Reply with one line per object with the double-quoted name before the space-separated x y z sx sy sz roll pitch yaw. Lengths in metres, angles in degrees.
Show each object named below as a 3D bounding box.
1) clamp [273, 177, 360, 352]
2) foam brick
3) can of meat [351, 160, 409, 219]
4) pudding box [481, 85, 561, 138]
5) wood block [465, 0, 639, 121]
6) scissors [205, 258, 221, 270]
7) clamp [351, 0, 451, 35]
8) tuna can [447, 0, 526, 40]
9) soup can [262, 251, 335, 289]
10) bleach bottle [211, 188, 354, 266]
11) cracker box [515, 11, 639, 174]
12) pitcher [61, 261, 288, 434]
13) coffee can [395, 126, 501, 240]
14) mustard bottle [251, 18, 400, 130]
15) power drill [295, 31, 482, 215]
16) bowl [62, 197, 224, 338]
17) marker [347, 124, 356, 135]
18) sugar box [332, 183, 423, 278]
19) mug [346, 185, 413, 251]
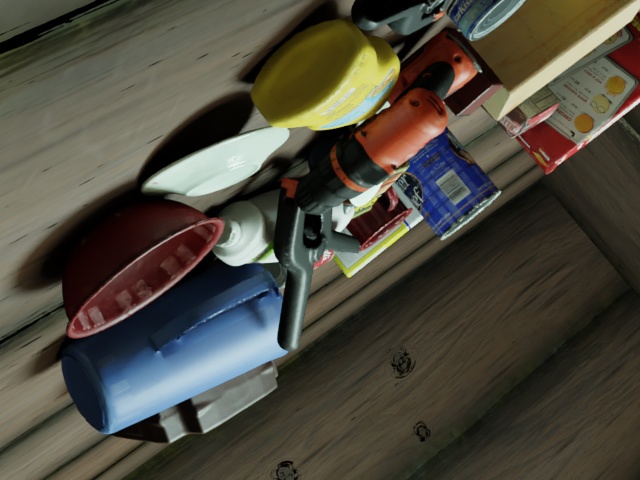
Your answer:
"clamp" -0.008 0.001 1.156 0.164 0.036 0.210 -53 151 -35
"foam brick" 0.143 -0.173 1.110 0.053 0.078 0.051 -41 173 22
"can of meat" 0.054 -0.077 1.324 0.084 0.057 0.101 -46 169 30
"pudding box" 0.222 -0.182 1.273 0.089 0.113 0.039 -29 165 -47
"wood block" 0.256 -0.239 1.194 0.206 0.090 0.091 -37 171 -8
"scissors" -0.160 0.066 1.312 0.201 0.016 0.096 -38 167 -8
"clamp" 0.073 -0.194 0.838 0.120 0.039 0.171 -37 172 0
"tuna can" 0.167 -0.234 1.036 0.086 0.034 0.086 -37 171 -7
"soup can" -0.036 0.017 1.404 0.102 0.068 0.069 -29 168 -45
"bleach bottle" -0.050 -0.019 1.181 0.103 0.068 0.250 -48 166 17
"cracker box" 0.322 -0.213 1.356 0.213 0.164 0.072 -38 169 -5
"pitcher" -0.157 0.113 1.192 0.242 0.145 0.149 -26 123 -31
"coffee can" 0.156 -0.085 1.414 0.102 0.140 0.103 -37 172 -7
"mustard bottle" 0.017 -0.130 0.877 0.096 0.058 0.191 -39 171 16
"power drill" 0.067 -0.110 1.012 0.185 0.057 0.187 -33 -164 40
"bowl" -0.161 0.013 0.902 0.162 0.055 0.162 -37 172 -7
"marker" 0.039 -0.118 1.169 0.020 0.020 0.121 -37 171 -9
"sugar box" 0.081 -0.036 1.524 0.176 0.093 0.048 -38 172 0
"mug" 0.069 -0.049 1.445 0.093 0.081 0.117 -34 171 -26
